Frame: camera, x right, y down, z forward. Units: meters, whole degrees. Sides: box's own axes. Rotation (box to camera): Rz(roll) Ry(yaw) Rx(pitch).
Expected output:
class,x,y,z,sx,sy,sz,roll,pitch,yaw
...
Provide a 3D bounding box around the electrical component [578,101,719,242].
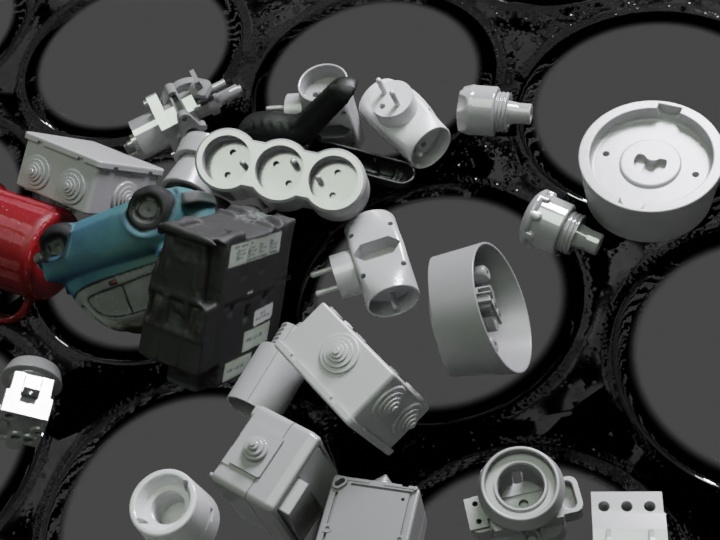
class,x,y,z,sx,sy,sz,roll,pitch,yaw
electrical component,0.227,-0.072,0.842,0.108,0.060,0.108,-6,57,9

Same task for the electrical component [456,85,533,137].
class,x,y,z,sx,sy,sz,roll,pitch,yaw
electrical component,0.116,-0.135,0.920,0.062,0.043,0.043,7,59,16

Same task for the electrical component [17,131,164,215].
class,x,y,z,sx,sy,sz,roll,pitch,yaw
electrical component,-0.235,-0.081,0.934,0.100,0.100,0.048,22,100,25

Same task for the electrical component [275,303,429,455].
class,x,y,z,sx,sy,sz,roll,pitch,yaw
electrical component,-0.003,0.078,0.776,0.048,0.099,0.100,-45,58,-2

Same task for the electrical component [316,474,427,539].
class,x,y,z,sx,sy,sz,roll,pitch,yaw
electrical component,0.008,0.186,0.729,0.062,0.061,0.096,5,51,16

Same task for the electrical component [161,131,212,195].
class,x,y,z,sx,sy,sz,roll,pitch,yaw
electrical component,-0.145,-0.088,0.948,0.045,0.045,0.055,7,59,17

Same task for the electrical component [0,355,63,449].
class,x,y,z,sx,sy,sz,roll,pitch,yaw
electrical component,-0.262,0.101,0.847,0.048,0.066,0.055,17,47,-17

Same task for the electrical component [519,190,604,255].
class,x,y,z,sx,sy,sz,roll,pitch,yaw
electrical component,0.159,-0.032,0.842,0.062,0.048,0.048,25,66,18

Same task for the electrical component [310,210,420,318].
class,x,y,z,sx,sy,sz,roll,pitch,yaw
electrical component,0.000,0.000,0.858,0.079,0.043,0.077,-18,56,1

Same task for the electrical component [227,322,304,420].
class,x,y,z,sx,sy,sz,roll,pitch,yaw
electrical component,-0.063,0.075,0.824,0.043,0.043,0.081,20,64,24

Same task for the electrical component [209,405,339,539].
class,x,y,z,sx,sy,sz,roll,pitch,yaw
electrical component,-0.055,0.143,0.746,0.061,0.096,0.061,23,65,24

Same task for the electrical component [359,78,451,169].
class,x,y,z,sx,sy,sz,roll,pitch,yaw
electrical component,0.033,-0.135,0.916,0.044,0.079,0.077,-41,58,-3

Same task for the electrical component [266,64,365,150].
class,x,y,z,sx,sy,sz,roll,pitch,yaw
electrical component,-0.042,-0.136,0.935,0.079,0.077,0.043,-2,57,12

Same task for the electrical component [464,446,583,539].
class,x,y,z,sx,sy,sz,roll,pitch,yaw
electrical component,0.110,0.154,0.725,0.078,0.057,0.058,-13,56,4

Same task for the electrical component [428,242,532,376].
class,x,y,z,sx,sy,sz,roll,pitch,yaw
electrical component,0.086,0.030,0.789,0.064,0.099,0.099,-10,56,14

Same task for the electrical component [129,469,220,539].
class,x,y,z,sx,sy,sz,roll,pitch,yaw
electrical component,-0.134,0.175,0.773,0.055,0.047,0.055,-6,57,9

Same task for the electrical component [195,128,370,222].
class,x,y,z,sx,sy,sz,roll,pitch,yaw
electrical component,-0.060,-0.073,0.877,0.138,0.073,0.052,12,83,7
